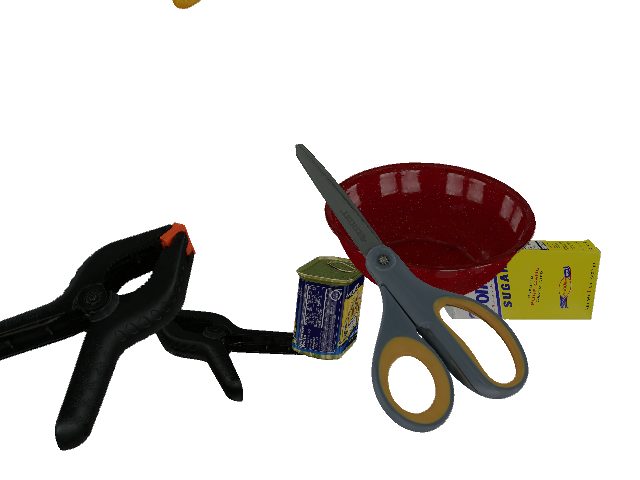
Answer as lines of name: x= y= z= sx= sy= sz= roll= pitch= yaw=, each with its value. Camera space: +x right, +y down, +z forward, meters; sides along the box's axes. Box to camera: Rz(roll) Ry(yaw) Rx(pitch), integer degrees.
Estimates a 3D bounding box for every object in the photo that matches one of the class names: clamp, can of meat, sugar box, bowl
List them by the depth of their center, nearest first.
clamp: x=-0.155 y=0.049 z=0.701 sx=0.120 sy=0.171 sz=0.039 roll=24 pitch=-36 yaw=21
bowl: x=0.082 y=0.000 z=0.832 sx=0.162 sy=0.055 sz=0.162 roll=1 pitch=32 yaw=-1
can of meat: x=0.009 y=0.067 z=1.084 sx=0.057 sy=0.084 sz=0.102 roll=9 pitch=12 yaw=15
clamp: x=-0.124 y=0.125 z=1.262 sx=0.210 sy=0.036 sz=0.164 roll=15 pitch=23 yaw=25
sugar box: x=0.242 y=0.047 z=1.287 sx=0.176 sy=0.093 sz=0.048 roll=-1 pitch=20 yaw=-8

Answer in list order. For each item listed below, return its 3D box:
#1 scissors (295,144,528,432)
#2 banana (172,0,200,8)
scissors: x=0.029 y=0.031 z=0.625 sx=0.202 sy=0.096 sz=0.016 roll=40 pitch=-21 yaw=17
banana: x=-0.078 y=-0.258 z=1.013 sx=0.197 sy=0.070 sz=0.037 roll=-22 pitch=-27 yaw=-46
